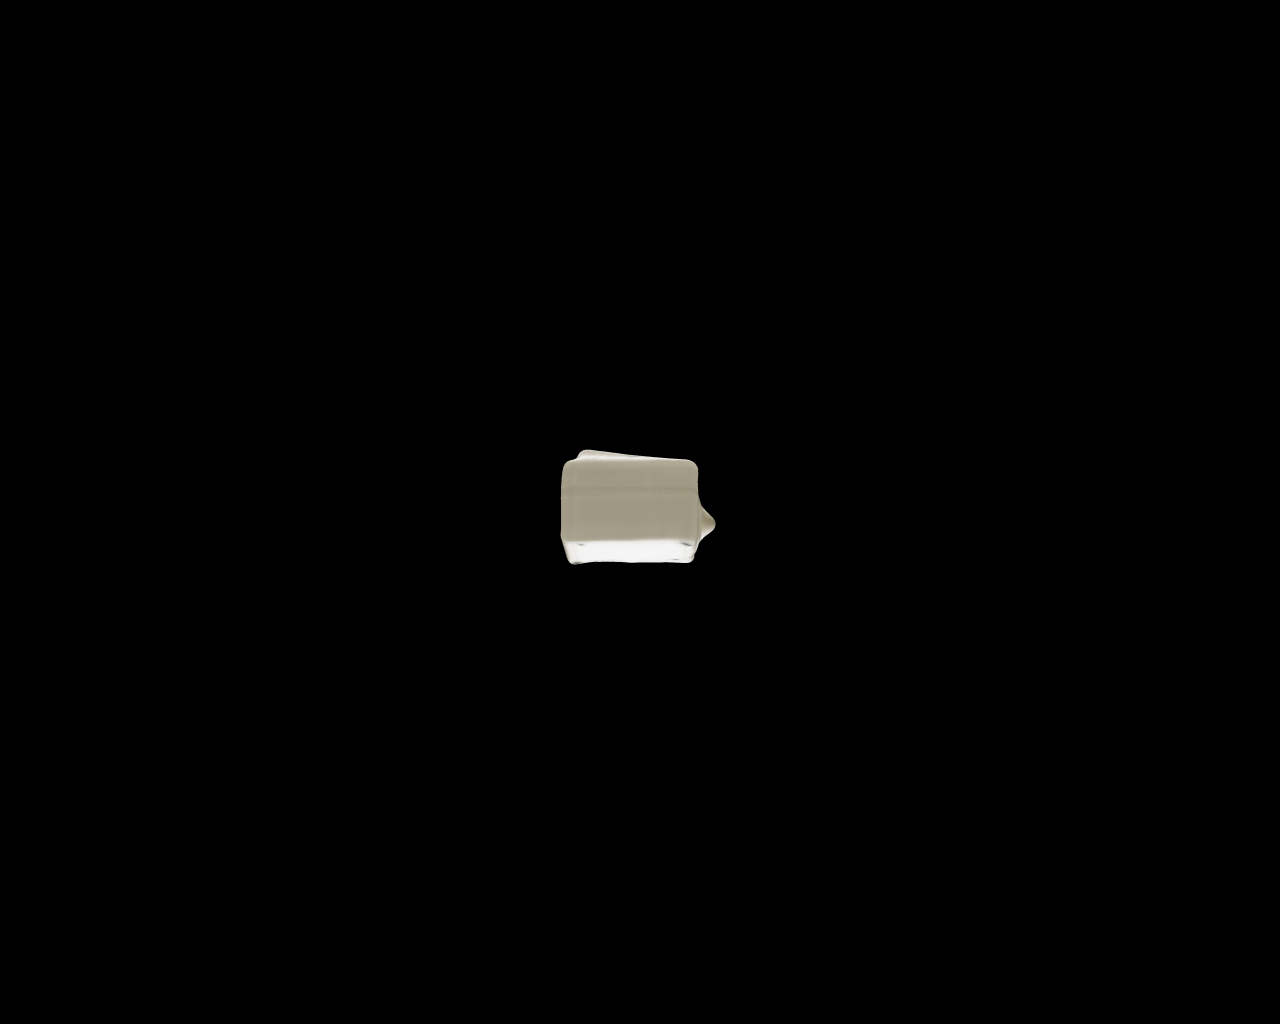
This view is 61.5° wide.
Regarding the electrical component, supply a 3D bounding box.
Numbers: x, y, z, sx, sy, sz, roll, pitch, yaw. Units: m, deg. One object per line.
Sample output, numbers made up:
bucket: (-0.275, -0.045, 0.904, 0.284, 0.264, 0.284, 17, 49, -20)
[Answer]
electrical component: (0.001, -0.003, 0.650, 0.096, 0.061, 0.061, 0, -15, 0)
